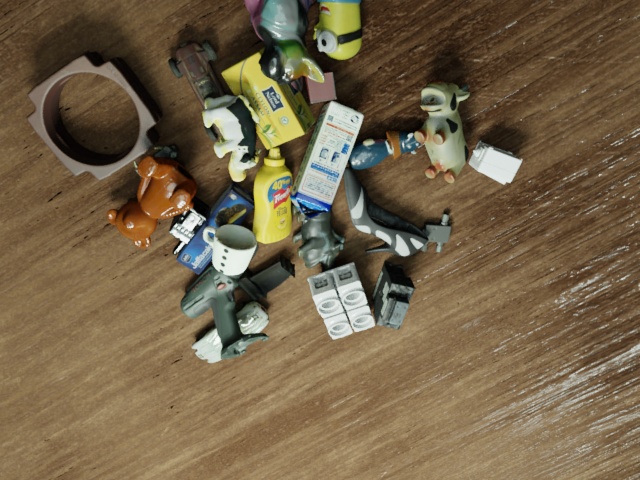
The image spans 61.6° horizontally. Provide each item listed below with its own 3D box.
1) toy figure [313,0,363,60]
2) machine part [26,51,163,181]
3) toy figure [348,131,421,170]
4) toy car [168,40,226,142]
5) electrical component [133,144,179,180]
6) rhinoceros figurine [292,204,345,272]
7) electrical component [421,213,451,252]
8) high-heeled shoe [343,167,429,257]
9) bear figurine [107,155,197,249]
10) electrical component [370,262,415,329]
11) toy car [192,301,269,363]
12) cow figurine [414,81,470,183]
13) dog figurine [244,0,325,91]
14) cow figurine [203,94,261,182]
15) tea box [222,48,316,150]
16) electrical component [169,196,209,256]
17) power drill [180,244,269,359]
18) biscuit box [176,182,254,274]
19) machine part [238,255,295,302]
[{"bbox_3d":[0.039,-0.421,0.975,0.089,0.082,0.180,3,111,-7],"label":"toy figure"},{"bbox_3d":[-0.419,-0.232,1.012,0.201,0.087,0.201,-31,111,8],"label":"machine part"},{"bbox_3d":[0.130,-0.189,1.098,0.154,0.064,0.058,-19,77,-2],"label":"toy figure"},{"bbox_3d":[-0.210,-0.280,1.030,0.089,0.053,0.202,-24,113,2],"label":"toy car"},{"bbox_3d":[-0.322,-0.148,1.080,0.102,0.045,0.078,-29,112,8],"label":"electrical component"},{"bbox_3d":[-0.002,-0.004,1.165,0.112,0.073,0.190,-13,113,-11],"label":"rhinoceros figurine"},{"bbox_3d":[0.259,-0.017,1.205,0.063,0.021,0.093,5,114,-7],"label":"electrical component"},{"bbox_3d":[0.141,-0.060,1.139,0.145,0.086,0.248,-15,125,9],"label":"high-heeled shoe"},{"bbox_3d":[-0.335,-0.067,1.038,0.196,0.132,0.120,-40,98,10],"label":"bear figurine"},{"bbox_3d":[0.162,0.130,1.200,0.058,0.134,0.114,11,115,-9],"label":"electrical component"},{"bbox_3d":[-0.208,0.215,1.243,0.202,0.056,0.073,-36,113,11],"label":"toy car"},{"bbox_3d":[0.250,-0.227,1.069,0.127,0.086,0.194,-48,131,-27],"label":"cow figurine"},{"bbox_3d":[-0.048,-0.376,0.938,0.191,0.109,0.219,-41,115,-31],"label":"dog figurine"},{"bbox_3d":[-0.151,-0.192,1.016,0.098,0.068,0.167,-12,128,8],"label":"cow figurine"},{"bbox_3d":[-0.095,-0.269,1.017,0.098,0.068,0.169,-17,116,34],"label":"tea box"},{"bbox_3d":[-0.284,-0.028,1.123,0.047,0.075,0.119,37,108,-20],"label":"electrical component"},{"bbox_3d":[-0.188,0.134,1.150,0.232,0.086,0.207,-35,73,17],"label":"power drill"},{"bbox_3d":[-0.221,-0.024,1.136,0.062,0.059,0.202,36,106,-18],"label":"biscuit box"},{"bbox_3d":[-0.120,0.085,1.202,0.139,0.039,0.084,-28,109,20],"label":"machine part"}]
